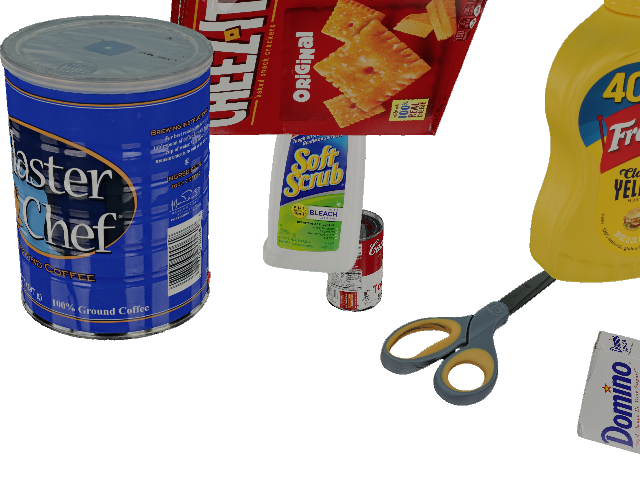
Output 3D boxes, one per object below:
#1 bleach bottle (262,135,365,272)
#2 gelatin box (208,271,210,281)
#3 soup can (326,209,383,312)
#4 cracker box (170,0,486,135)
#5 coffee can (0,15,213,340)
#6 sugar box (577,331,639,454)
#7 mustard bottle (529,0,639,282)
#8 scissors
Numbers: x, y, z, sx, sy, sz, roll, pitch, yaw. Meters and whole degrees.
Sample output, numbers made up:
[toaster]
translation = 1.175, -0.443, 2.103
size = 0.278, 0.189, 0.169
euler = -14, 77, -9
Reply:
[bleach bottle]
translation = -0.006, -0.093, 1.061
size = 0.102, 0.251, 0.068
euler = 6, 27, 9
[gelatin box]
translation = -0.163, 0.039, 1.031
size = 0.089, 0.030, 0.073
euler = 22, 30, 29
[soup can]
translation = 0.039, 0.024, 1.241
size = 0.068, 0.102, 0.068
euler = -1, 32, 0
[cracker box]
translation = 0.000, -0.150, 0.783
size = 0.213, 0.072, 0.164
euler = -2, -34, -14
[coffee can]
translation = -0.108, -0.034, 0.554
size = 0.103, 0.140, 0.103
euler = 3, 28, -2
[sugar box]
translation = 0.316, 0.146, 0.914
size = 0.176, 0.093, 0.048
euler = 12, 23, 17
[mustard bottle]
translation = 0.175, -0.072, 0.608
size = 0.096, 0.192, 0.058
euler = -7, 28, -12
[scissors]
translation = 0.142, 0.072, 0.829
size = 0.201, 0.016, 0.096
euler = -17, 43, -24
